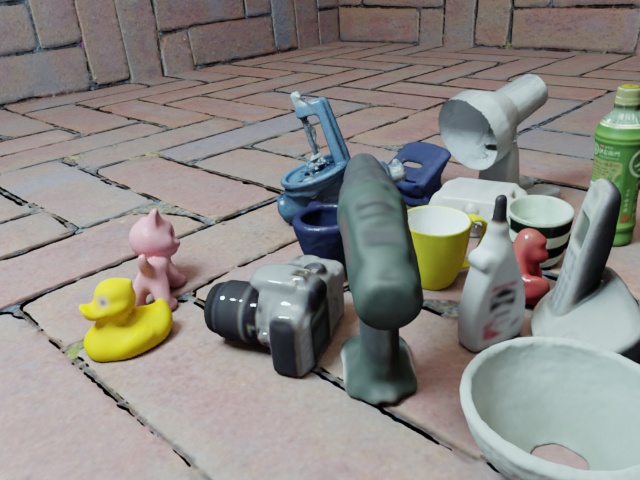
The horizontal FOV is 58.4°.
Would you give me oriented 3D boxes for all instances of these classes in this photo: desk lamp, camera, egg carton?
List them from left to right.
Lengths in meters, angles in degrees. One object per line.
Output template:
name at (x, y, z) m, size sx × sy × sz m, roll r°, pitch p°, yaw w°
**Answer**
camera at (-0.053, 0.068, 0.655) m, size 0.136 × 0.101 × 0.143 m, roll 6°, pitch 27°, yaw 20°
egg carton at (0.246, -0.049, 0.890) m, size 0.149 × 0.069 × 0.107 m, roll 10°, pitch 29°, yaw 27°
desk lamp at (0.295, -0.152, 0.931) m, size 0.204 × 0.214 × 0.117 m, roll -20°, pitch 30°, yaw -29°

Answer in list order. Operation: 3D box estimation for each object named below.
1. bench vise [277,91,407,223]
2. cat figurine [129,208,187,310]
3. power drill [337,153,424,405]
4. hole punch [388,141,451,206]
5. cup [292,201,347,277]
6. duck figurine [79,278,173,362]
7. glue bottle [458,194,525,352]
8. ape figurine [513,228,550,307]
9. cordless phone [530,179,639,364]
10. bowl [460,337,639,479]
bench vise at (0.028, -0.134, 0.926) m, size 0.207 × 0.220 × 0.121 m, roll -9°, pitch 26°, yaw -9°
cat figurine at (-0.224, 0.018, 0.766) m, size 0.067 × 0.118 × 0.127 m, roll -5°, pitch 26°, yaw -2°
power drill at (0.054, 0.042, 0.568) m, size 0.075 × 0.209 × 0.229 m, roll -5°, pitch 26°, yaw -1°
hole punch at (0.172, -0.120, 1.024) m, size 0.101 × 0.091 × 0.108 m, roll -26°, pitch 33°, yaw -37°
cup at (0.007, 0.003, 0.789) m, size 0.092 × 0.095 × 0.117 m, roll -11°, pitch 27°, yaw -15°
duck figurine at (-0.228, 0.083, 0.668) m, size 0.105 × 0.086 × 0.077 m, roll -17°, pitch 29°, yaw -25°
glue bottle at (0.185, 0.033, 0.608) m, size 0.078 × 0.173 × 0.037 m, roll -18°, pitch 29°, yaw -26°
ape figurine at (0.254, 0.030, 0.698) m, size 0.076 × 0.092 × 0.078 m, roll 11°, pitch 30°, yaw 29°
cordless phone at (0.267, 0.044, 0.560) m, size 0.094 × 0.185 × 0.147 m, roll -1°, pitch 26°, yaw 7°
bowl at (0.197, 0.155, 0.466) m, size 0.167 × 0.075 × 0.167 m, roll -3°, pitch 26°, yaw 2°
